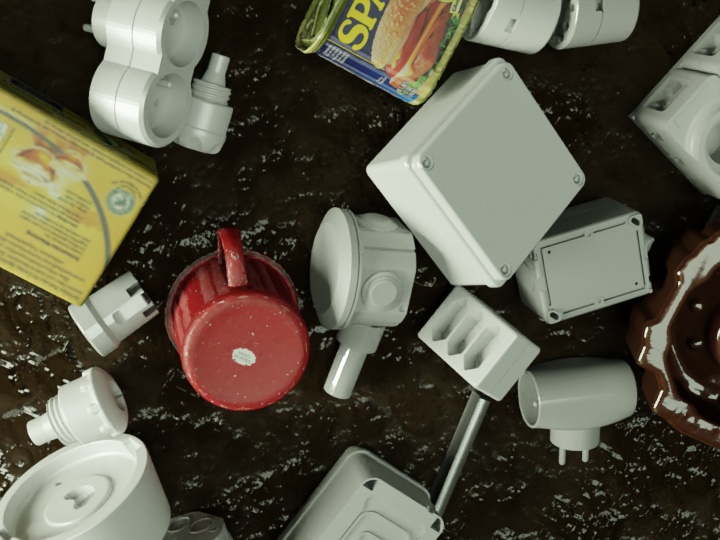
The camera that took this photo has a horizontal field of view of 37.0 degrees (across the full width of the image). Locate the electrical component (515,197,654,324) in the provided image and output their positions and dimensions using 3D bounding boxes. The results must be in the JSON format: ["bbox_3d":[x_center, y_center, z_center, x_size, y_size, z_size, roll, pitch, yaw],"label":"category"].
[{"bbox_3d":[0.159,-0.011,0.758,0.096,0.061,0.061,-16,109,-9],"label":"electrical component"}]

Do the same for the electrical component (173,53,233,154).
[{"bbox_3d":[-0.097,-0.106,0.681,0.035,0.035,0.061,15,99,-18],"label":"electrical component"}]

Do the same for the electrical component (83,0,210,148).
[{"bbox_3d":[-0.136,-0.149,0.649,0.074,0.052,0.138,17,97,22],"label":"electrical component"}]

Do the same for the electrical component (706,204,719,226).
[{"bbox_3d":[0.296,-0.036,0.793,0.055,0.048,0.066,24,100,-11],"label":"electrical component"}]

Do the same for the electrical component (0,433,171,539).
[{"bbox_3d":[-0.177,0.165,0.706,0.108,0.108,0.060,-25,116,-6],"label":"electrical component"}]

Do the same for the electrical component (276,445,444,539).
[{"bbox_3d":[-0.005,0.194,0.781,0.078,0.057,0.113,36,95,-21],"label":"electrical component"}]

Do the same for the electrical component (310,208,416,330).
[{"bbox_3d":[0.000,0.000,0.713,0.051,0.080,0.080,3,105,-20],"label":"electrical component"}]

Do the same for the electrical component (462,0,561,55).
[{"bbox_3d":[0.098,-0.170,0.700,0.047,0.055,0.055,12,103,-21],"label":"electrical component"}]

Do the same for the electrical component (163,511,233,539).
[{"bbox_3d":[-0.121,0.209,0.746,0.080,0.080,0.051,-21,105,-7],"label":"electrical component"}]

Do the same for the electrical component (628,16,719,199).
[{"bbox_3d":[0.279,-0.130,0.752,0.089,0.061,0.150,41,94,-21],"label":"electrical component"}]

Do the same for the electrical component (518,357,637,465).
[{"bbox_3d":[0.161,0.109,0.804,0.077,0.043,0.079,-5,107,-12],"label":"electrical component"}]

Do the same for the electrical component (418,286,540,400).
[{"bbox_3d":[0.093,0.057,0.765,0.047,0.066,0.077,-52,140,4],"label":"electrical component"}]

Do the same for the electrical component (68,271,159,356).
[{"bbox_3d":[-0.160,0.027,0.703,0.046,0.040,0.040,-35,111,-8],"label":"electrical component"}]

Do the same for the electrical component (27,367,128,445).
[{"bbox_3d":[-0.189,0.096,0.714,0.062,0.048,0.048,-24,111,1],"label":"electrical component"}]

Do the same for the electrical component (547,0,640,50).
[{"bbox_3d":[0.152,-0.175,0.712,0.047,0.055,0.055,-7,108,-16],"label":"electrical component"}]

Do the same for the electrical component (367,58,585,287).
[{"bbox_3d":[0.078,-0.062,0.706,0.108,0.056,0.108,-49,113,-24],"label":"electrical component"}]
